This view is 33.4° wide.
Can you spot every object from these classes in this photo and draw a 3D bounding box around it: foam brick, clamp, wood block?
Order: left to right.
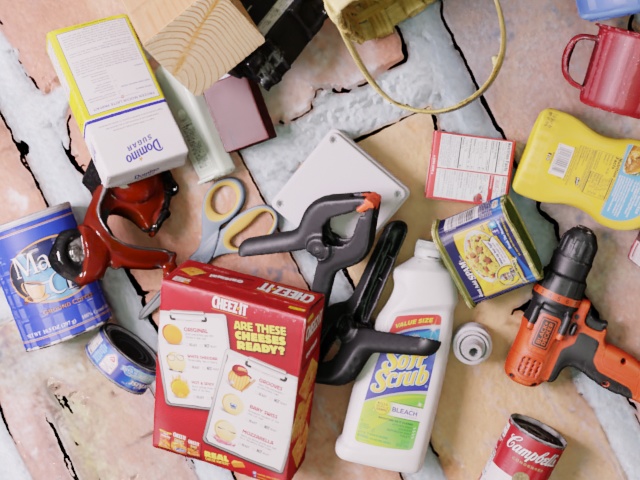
[{"bbox_3d":[-0.147,-0.253,1.070,0.091,0.090,0.206,-37,50,9],"label":"wood block"},{"bbox_3d":[-0.087,-0.139,1.156,0.053,0.051,0.078,-19,95,9],"label":"foam brick"},{"bbox_3d":[-0.007,0.001,1.113,0.120,0.039,0.172,36,118,-3],"label":"clamp"},{"bbox_3d":[0.044,0.101,1.136,0.036,0.164,0.210,21,125,-35],"label":"clamp"}]

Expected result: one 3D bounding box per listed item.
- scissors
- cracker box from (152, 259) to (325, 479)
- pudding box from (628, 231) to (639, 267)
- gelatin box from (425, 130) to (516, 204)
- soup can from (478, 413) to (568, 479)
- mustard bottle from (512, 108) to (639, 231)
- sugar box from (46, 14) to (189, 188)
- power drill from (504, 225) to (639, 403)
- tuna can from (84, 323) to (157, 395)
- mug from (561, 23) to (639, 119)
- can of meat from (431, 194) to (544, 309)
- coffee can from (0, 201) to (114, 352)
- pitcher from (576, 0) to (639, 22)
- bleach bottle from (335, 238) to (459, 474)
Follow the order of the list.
[{"bbox_3d":[-0.141,0.003,1.200,0.202,0.016,0.096,-28,92,9],"label":"scissors"},{"bbox_3d":[-0.089,0.143,1.150,0.164,0.072,0.214,14,115,15],"label":"cracker box"},{"bbox_3d":[0.385,0.030,1.106,0.113,0.090,0.039,24,98,3],"label":"pudding box"},{"bbox_3d":[0.161,-0.077,1.147,0.089,0.030,0.073,7,98,4],"label":"gelatin box"},{"bbox_3d":[0.217,0.251,1.167,0.068,0.068,0.102,25,101,2],"label":"soup can"},{"bbox_3d":[0.307,-0.063,1.117,0.191,0.058,0.096,21,97,4],"label":"mustard bottle"},{"bbox_3d":[-0.216,-0.148,1.132,0.093,0.048,0.176,-19,78,-20],"label":"sugar box"},{"bbox_3d":[0.312,0.096,1.142,0.187,0.057,0.184,22,103,6],"label":"power drill"},{"bbox_3d":[-0.218,0.132,1.191,0.086,0.086,0.034,40,97,0],"label":"tuna can"},{"bbox_3d":[0.303,-0.173,1.086,0.117,0.093,0.081,13,104,-6],"label":"mug"},{"bbox_3d":[0.178,0.011,1.128,0.084,0.057,0.102,-23,108,22],"label":"can of meat"},{"bbox_3d":[-0.301,0.040,1.179,0.103,0.102,0.140,-19,96,9],"label":"coffee can"},{"bbox_3d":[0.282,-0.342,1.043,0.149,0.145,0.243,-10,100,9],"label":"pitcher"},{"bbox_3d":[0.089,0.122,1.168,0.102,0.068,0.251,11,97,5],"label":"bleach bottle"}]
